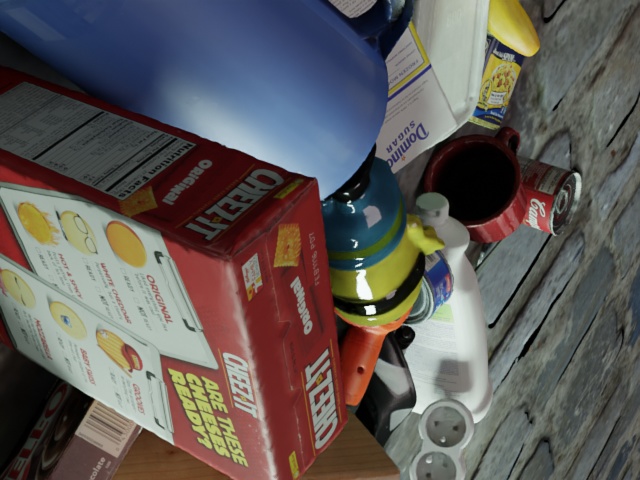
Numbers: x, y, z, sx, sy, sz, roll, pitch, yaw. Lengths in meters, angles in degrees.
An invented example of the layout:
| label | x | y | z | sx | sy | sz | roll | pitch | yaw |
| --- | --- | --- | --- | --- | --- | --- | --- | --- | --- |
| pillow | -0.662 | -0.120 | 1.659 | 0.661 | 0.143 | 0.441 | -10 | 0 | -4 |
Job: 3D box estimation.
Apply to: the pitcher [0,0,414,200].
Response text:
| label | x | y | z | sx | sy | sz | roll | pitch | yaw |
| --- | --- | --- | --- | --- | --- | --- | --- | --- | --- |
| pitcher | -0.065 | -0.122 | 0.566 | 0.242 | 0.145 | 0.149 | 32 | 74 | -53 |

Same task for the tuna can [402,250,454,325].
| label | x | y | z | sx | sy | sz | roll | pitch | yaw |
| --- | --- | --- | --- | --- | --- | --- | --- | --- | --- |
| tuna can | 0.075 | 0.034 | 0.958 | 0.033 | 0.086 | 0.086 | -41 | 140 | -37 |

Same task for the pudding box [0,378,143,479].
| label | x | y | z | sx | sy | sz | roll | pitch | yaw |
| --- | --- | --- | --- | --- | --- | --- | --- | --- | --- |
| pudding box | -0.151 | 0.125 | 0.638 | 0.039 | 0.090 | 0.113 | 38 | 73 | -24 |

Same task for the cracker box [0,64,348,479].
| label | x | y | z | sx | sy | sz | roll | pitch | yaw |
| --- | --- | --- | --- | --- | --- | --- | --- | --- | --- |
| cracker box | -0.093 | 0.016 | 0.538 | 0.072 | 0.214 | 0.164 | -44 | 142 | -35 |

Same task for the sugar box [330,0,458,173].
| label | x | y | z | sx | sy | sz | roll | pitch | yaw |
| --- | --- | --- | --- | --- | --- | --- | --- | --- | --- |
| sugar box | 0.027 | -0.124 | 0.762 | 0.093 | 0.048 | 0.176 | -37 | 135 | -6 |

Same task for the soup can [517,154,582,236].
| label | x | y | z | sx | sy | sz | roll | pitch | yaw |
| --- | --- | --- | --- | --- | --- | --- | --- | --- | --- |
| soup can | 0.210 | -0.052 | 1.108 | 0.068 | 0.102 | 0.068 | -36 | 137 | -43 |

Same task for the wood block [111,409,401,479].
| label | x | y | z | sx | sy | sz | roll | pitch | yaw |
| --- | --- | --- | --- | --- | --- | --- | --- | --- | --- |
| wood block | -0.061 | 0.180 | 0.726 | 0.205 | 0.090 | 0.091 | 1 | 111 | -25 |

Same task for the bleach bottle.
| label | x | y | z | sx | sy | sz | roll | pitch | yaw |
| --- | --- | --- | --- | --- | --- | --- | --- | --- | --- |
| bleach bottle | 0.117 | 0.065 | 1.030 | 0.068 | 0.103 | 0.251 | -60 | 153 | -46 |

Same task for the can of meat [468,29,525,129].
| label | x | y | z | sx | sy | sz | roll | pitch | yaw |
| --- | --- | --- | --- | --- | --- | --- | --- | --- | --- |
| can of meat | 0.144 | -0.152 | 0.984 | 0.101 | 0.058 | 0.084 | 4 | 106 | -59 |

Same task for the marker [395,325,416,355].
| label | x | y | z | sx | sy | sz | roll | pitch | yaw |
| --- | --- | --- | --- | --- | --- | --- | --- | --- | --- |
| marker | 0.071 | 0.108 | 1.017 | 0.020 | 0.020 | 0.121 | -54 | 172 | -24 |

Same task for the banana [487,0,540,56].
| label | x | y | z | sx | sy | sz | roll | pitch | yaw |
| --- | --- | --- | --- | --- | --- | --- | --- | --- | --- |
| banana | 0.141 | -0.248 | 0.892 | 0.037 | 0.070 | 0.198 | -59 | 142 | -66 |

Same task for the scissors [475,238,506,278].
| label | x | y | z | sx | sy | sz | roll | pitch | yaw |
| --- | --- | --- | --- | --- | --- | --- | --- | --- | --- |
| scissors | 0.153 | 0.045 | 1.165 | 0.201 | 0.016 | 0.096 | -56 | 148 | -22 |

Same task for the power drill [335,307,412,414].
| label | x | y | z | sx | sy | sz | roll | pitch | yaw |
| --- | --- | --- | --- | --- | --- | --- | --- | --- | --- |
| power drill | 0.006 | 0.122 | 0.877 | 0.187 | 0.057 | 0.184 | -68 | 159 | 0 |

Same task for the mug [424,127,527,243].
| label | x | y | z | sx | sy | sz | roll | pitch | yaw |
| --- | --- | --- | --- | --- | --- | --- | --- | --- | --- |
| mug | 0.161 | -0.056 | 1.040 | 0.117 | 0.093 | 0.081 | -62 | 155 | -6 |
